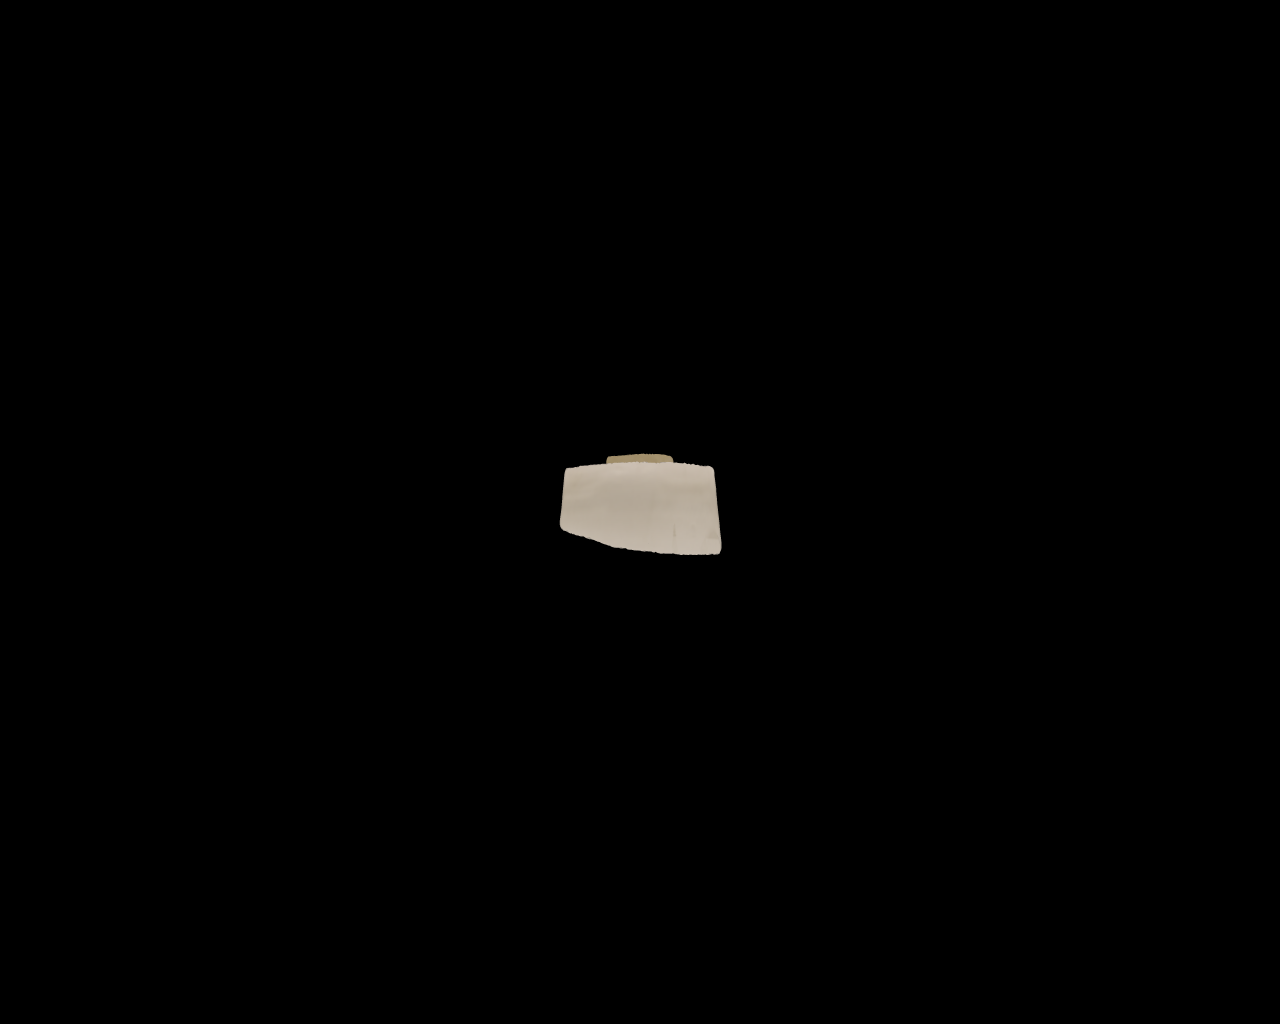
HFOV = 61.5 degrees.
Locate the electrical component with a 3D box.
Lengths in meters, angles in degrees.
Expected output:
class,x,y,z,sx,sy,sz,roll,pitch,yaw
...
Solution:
class,x,y,z,sx,sy,sz,roll,pitch,yaw
electrical component,0.001,-0.003,0.650,0.099,0.064,0.099,0,-2,0
